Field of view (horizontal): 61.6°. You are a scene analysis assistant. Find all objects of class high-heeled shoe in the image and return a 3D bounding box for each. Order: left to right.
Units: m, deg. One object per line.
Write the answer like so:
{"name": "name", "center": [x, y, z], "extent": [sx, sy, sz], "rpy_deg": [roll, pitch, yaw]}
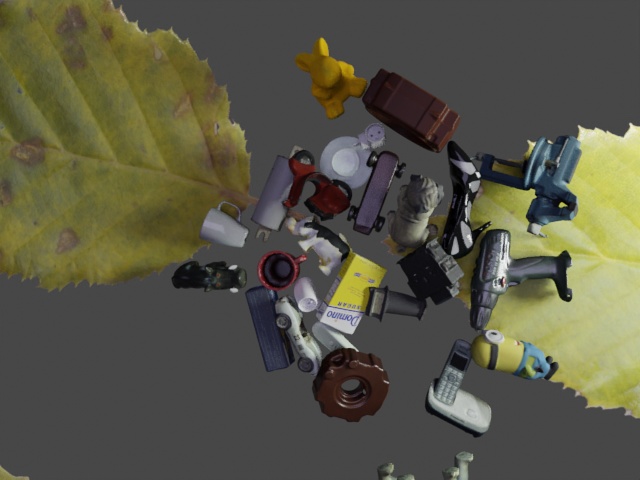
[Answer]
{"name": "high-heeled shoe", "center": [0.291, -0.083, 1.195], "extent": [0.145, 0.086, 0.248], "rpy_deg": [-29, 102, -8]}

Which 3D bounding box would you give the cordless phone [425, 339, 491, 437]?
{"name": "cordless phone", "center": [0.329, 0.330, 1.209], "extent": [0.147, 0.088, 0.184], "rpy_deg": [26, 75, 9]}

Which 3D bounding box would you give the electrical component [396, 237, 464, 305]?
{"name": "electrical component", "center": [0.250, 0.075, 1.199], "extent": [0.134, 0.058, 0.115], "rpy_deg": [56, 140, 8]}

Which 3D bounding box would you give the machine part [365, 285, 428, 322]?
{"name": "machine part", "center": [0.176, 0.150, 1.236], "extent": [0.139, 0.039, 0.084], "rpy_deg": [7, 97, -2]}

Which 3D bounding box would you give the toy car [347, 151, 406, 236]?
{"name": "toy car", "center": [0.130, -0.110, 1.252], "extent": [0.089, 0.053, 0.202], "rpy_deg": [20, 89, -1]}

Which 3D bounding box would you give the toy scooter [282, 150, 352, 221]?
{"name": "toy scooter", "center": [-0.016, -0.104, 1.228], "extent": [0.183, 0.075, 0.135], "rpy_deg": [40, 67, -20]}

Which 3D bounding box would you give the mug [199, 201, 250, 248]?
{"name": "mug", "center": [-0.223, -0.033, 1.306], "extent": [0.107, 0.081, 0.109], "rpy_deg": [24, 87, -3]}

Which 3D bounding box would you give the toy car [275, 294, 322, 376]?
{"name": "toy car", "center": [-0.047, 0.225, 1.257], "extent": [0.056, 0.073, 0.201], "rpy_deg": [-26, 97, 13]}

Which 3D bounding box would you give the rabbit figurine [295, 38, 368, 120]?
{"name": "rabbit figurine", "center": [0.023, -0.373, 1.213], "extent": [0.122, 0.173, 0.162], "rpy_deg": [-33, 89, 12]}

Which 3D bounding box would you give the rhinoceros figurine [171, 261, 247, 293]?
{"name": "rhinoceros figurine", "center": [-0.263, 0.086, 1.292], "extent": [0.191, 0.112, 0.073], "rpy_deg": [1, 88, 18]}

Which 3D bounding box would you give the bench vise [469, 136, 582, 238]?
{"name": "bench vise", "center": [0.447, -0.131, 1.169], "extent": [0.241, 0.129, 0.223], "rpy_deg": [22, 104, 30]}

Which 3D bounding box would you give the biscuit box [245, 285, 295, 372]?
{"name": "biscuit box", "center": [-0.119, 0.207, 1.291], "extent": [0.063, 0.059, 0.202], "rpy_deg": [-16, 87, 11]}

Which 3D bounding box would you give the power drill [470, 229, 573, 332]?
{"name": "power drill", "center": [0.440, 0.094, 1.183], "extent": [0.207, 0.086, 0.232], "rpy_deg": [2, 83, 16]}

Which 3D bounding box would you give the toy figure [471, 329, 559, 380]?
{"name": "toy figure", "center": [0.423, 0.258, 1.180], "extent": [0.180, 0.082, 0.089], "rpy_deg": [23, 74, 1]}

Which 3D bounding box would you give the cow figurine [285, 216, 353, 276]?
{"name": "cow figurine", "center": [-0.003, -0.005, 1.267], "extent": [0.098, 0.068, 0.167], "rpy_deg": [-41, 87, 2]}

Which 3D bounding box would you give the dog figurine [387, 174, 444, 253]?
{"name": "dog figurine", "center": [0.202, -0.050, 1.170], "extent": [0.121, 0.190, 0.172], "rpy_deg": [7, 93, 10]}

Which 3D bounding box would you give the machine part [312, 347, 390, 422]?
{"name": "machine part", "center": [0.071, 0.333, 1.225], "extent": [0.179, 0.056, 0.179], "rpy_deg": [-2, 111, -6]}

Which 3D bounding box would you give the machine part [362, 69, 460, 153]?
{"name": "machine part", "center": [0.196, -0.273, 1.166], "extent": [0.201, 0.201, 0.087], "rpy_deg": [34, 98, 8]}

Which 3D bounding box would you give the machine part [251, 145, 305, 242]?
{"name": "machine part", "center": [-0.099, -0.111, 1.280], "extent": [0.079, 0.079, 0.243], "rpy_deg": [24, 95, 9]}

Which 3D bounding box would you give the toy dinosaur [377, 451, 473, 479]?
{"name": "toy dinosaur", "center": [0.248, 0.596, 1.201], "extent": [0.405, 0.131, 0.192], "rpy_deg": [-13, 87, 16]}
